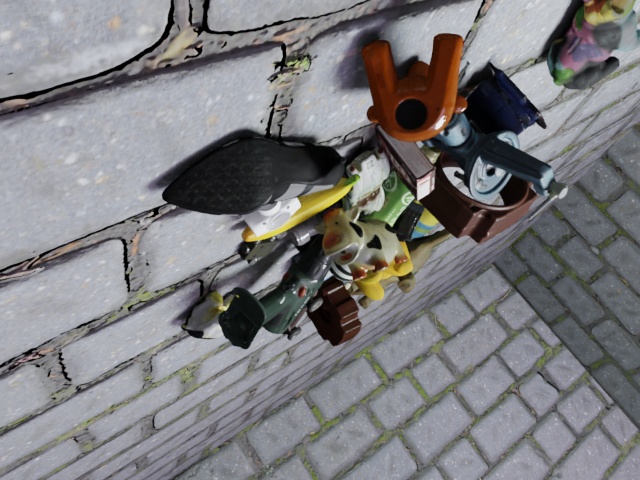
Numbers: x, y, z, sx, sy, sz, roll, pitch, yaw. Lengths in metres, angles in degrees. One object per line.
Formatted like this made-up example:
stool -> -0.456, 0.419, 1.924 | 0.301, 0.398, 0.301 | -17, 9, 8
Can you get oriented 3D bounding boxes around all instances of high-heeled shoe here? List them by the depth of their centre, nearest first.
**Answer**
high-heeled shoe -> -0.077, -0.079, 0.678 | 0.249, 0.086, 0.145 | -11, -175, -19

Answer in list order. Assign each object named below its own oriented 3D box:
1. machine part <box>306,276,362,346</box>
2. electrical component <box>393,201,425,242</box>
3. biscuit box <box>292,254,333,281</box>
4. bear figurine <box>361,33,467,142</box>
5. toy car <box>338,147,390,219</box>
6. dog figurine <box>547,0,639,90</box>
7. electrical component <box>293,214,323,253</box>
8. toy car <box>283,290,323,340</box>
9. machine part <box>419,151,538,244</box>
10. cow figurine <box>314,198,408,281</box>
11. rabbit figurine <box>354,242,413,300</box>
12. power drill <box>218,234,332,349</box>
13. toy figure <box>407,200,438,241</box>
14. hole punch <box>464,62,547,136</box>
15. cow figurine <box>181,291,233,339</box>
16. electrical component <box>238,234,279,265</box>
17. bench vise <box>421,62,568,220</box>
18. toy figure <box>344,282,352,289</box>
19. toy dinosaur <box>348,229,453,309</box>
machine part -> 0.023, 0.162, 1.252 | 0.056, 0.179, 0.179 | -24, 158, -27
electrical component -> 0.180, -0.059, 1.105 | 0.075, 0.048, 0.119 | 133, -19, -80
biscuit box -> 0.039, 0.022, 1.103 | 0.203, 0.063, 0.059 | -31, 160, -21
bear figurine -> 0.128, -0.196, 0.690 | 0.196, 0.120, 0.131 | -56, 142, -61
toy car -> 0.074, -0.088, 0.908 | 0.073, 0.056, 0.201 | -33, 162, -11
dog figurine -> 0.453, -0.353, 0.898 | 0.191, 0.108, 0.219 | -44, 157, 27
electrical component -> -0.003, -0.002, 0.992 | 0.102, 0.045, 0.078 | -45, 162, 22
toy car -> -0.061, 0.150, 1.184 | 0.053, 0.089, 0.202 | -27, 161, -38
machine part -> 0.301, -0.107, 1.048 | 0.201, 0.201, 0.087 | -26, 156, -30
cow figurine -> 0.066, -0.001, 0.894 | 0.085, 0.127, 0.195 | -28, 170, 28
rabbit figurine -> 0.114, 0.056, 1.198 | 0.173, 0.162, 0.121 | -11, 136, 3
power drill -> -0.069, 0.087, 0.922 | 0.232, 0.086, 0.207 | -58, 167, 31
toy figure -> 0.246, -0.063, 1.238 | 0.082, 0.089, 0.180 | -27, 159, -50
hole punch -> 0.304, -0.217, 0.916 | 0.092, 0.142, 0.116 | -37, 174, 10
cow figurine -> -0.178, 0.149, 0.999 | 0.098, 0.068, 0.167 | -36, 159, 14
electrical component -> -0.102, 0.011, 0.877 | 0.063, 0.021, 0.094 | -13, 151, -52
bench vise -> 0.269, -0.133, 0.836 | 0.129, 0.241, 0.223 | -46, 138, -7
toy figure -> 0.078, 0.074, 1.300 | 0.154, 0.064, 0.057 | -42, 160, 13
toy dinosaur -> 0.214, 0.049, 1.369 | 0.471, 0.105, 0.198 | -30, -171, 41
